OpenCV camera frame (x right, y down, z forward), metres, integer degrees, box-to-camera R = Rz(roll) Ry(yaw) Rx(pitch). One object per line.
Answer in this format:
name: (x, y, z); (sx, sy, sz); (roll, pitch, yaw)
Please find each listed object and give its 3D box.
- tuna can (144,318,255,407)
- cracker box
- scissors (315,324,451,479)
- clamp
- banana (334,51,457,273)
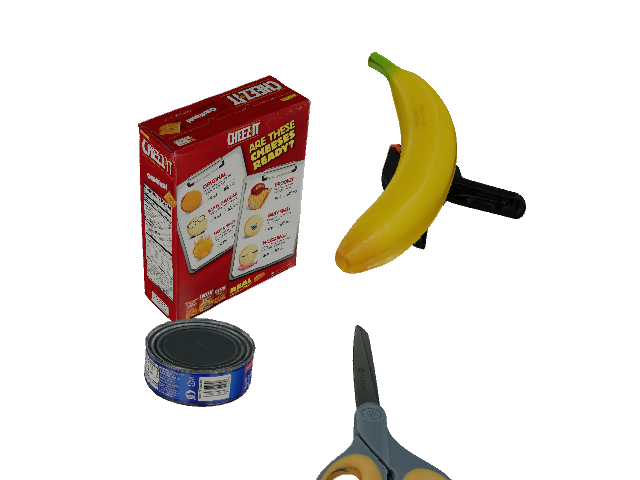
tuna can: (-0.095, 0.095, 0.839); (0.086, 0.034, 0.086); (6, 22, -3)
cracker box: (-0.098, -0.041, 1.074); (0.163, 0.214, 0.072); (-27, 48, -34)
scissors: (0.047, 0.115, 0.625); (0.096, 0.016, 0.201); (13, 31, 8)
clamp: (0.121, -0.052, 1.049); (0.120, 0.039, 0.171); (-7, 34, -12)
banana: (0.055, -0.048, 0.703); (0.069, 0.197, 0.037); (7, -42, 3)
